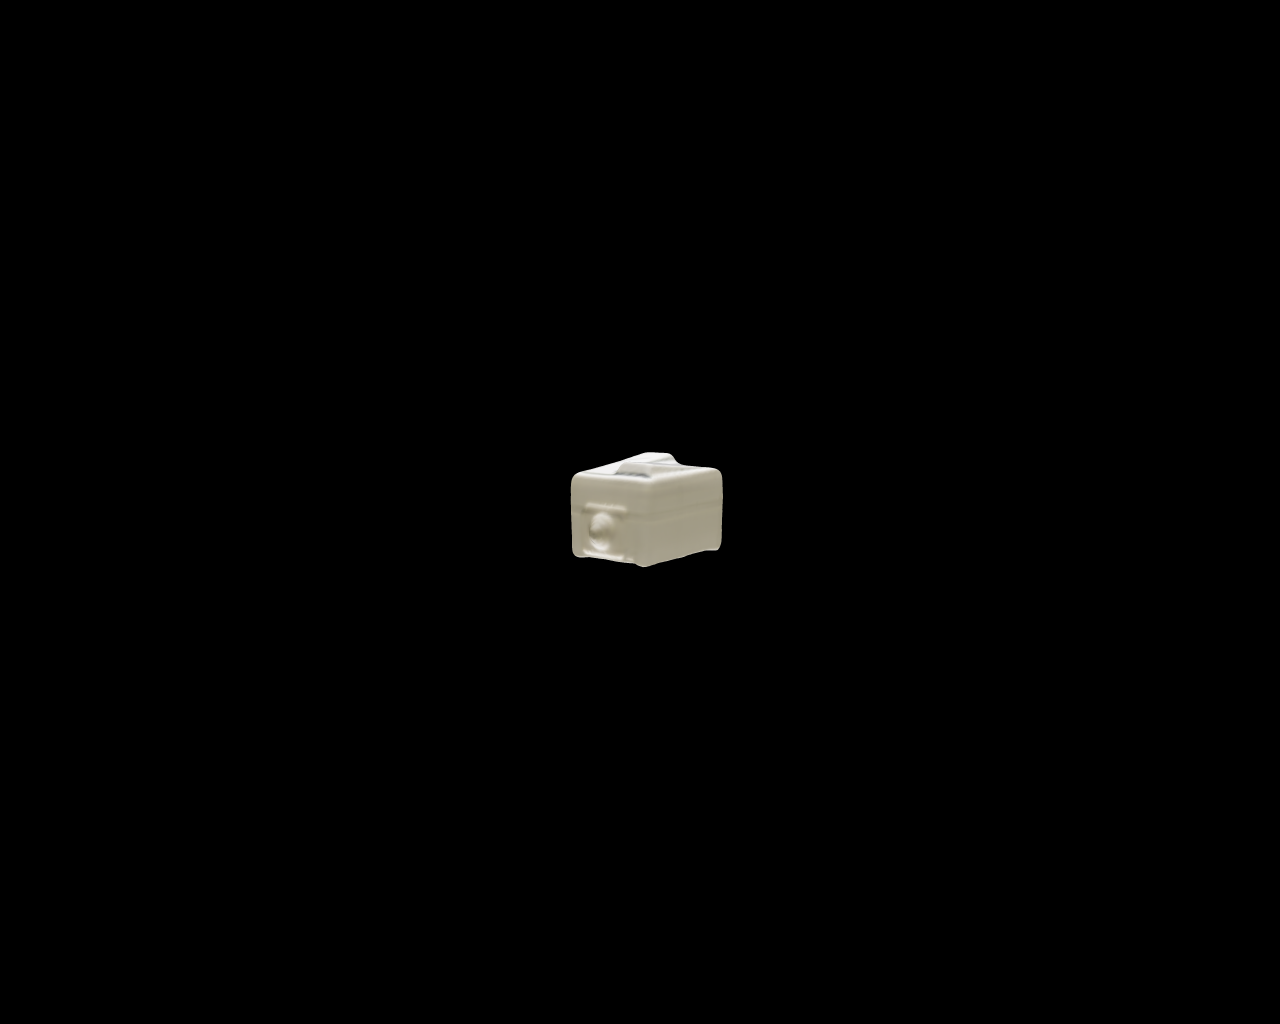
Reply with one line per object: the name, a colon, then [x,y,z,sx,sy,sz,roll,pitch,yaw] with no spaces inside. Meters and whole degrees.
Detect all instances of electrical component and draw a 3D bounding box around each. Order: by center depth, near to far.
electrical component: [0.001,-0.003,0.650,0.062,0.061,0.096,7,12,39]
